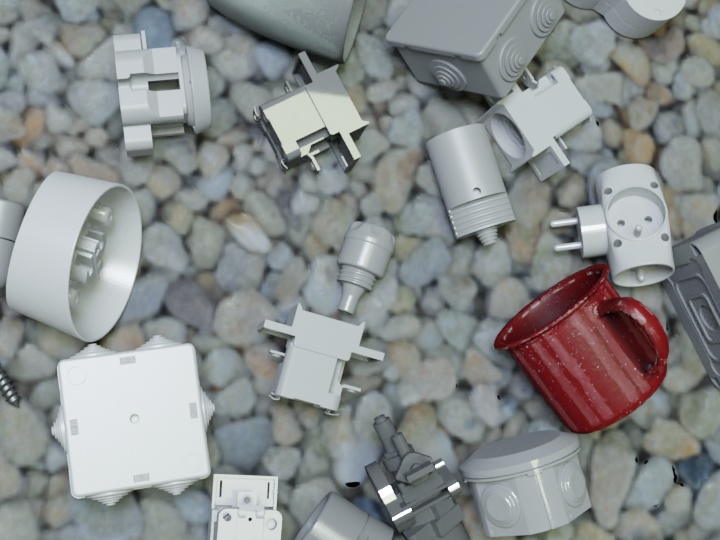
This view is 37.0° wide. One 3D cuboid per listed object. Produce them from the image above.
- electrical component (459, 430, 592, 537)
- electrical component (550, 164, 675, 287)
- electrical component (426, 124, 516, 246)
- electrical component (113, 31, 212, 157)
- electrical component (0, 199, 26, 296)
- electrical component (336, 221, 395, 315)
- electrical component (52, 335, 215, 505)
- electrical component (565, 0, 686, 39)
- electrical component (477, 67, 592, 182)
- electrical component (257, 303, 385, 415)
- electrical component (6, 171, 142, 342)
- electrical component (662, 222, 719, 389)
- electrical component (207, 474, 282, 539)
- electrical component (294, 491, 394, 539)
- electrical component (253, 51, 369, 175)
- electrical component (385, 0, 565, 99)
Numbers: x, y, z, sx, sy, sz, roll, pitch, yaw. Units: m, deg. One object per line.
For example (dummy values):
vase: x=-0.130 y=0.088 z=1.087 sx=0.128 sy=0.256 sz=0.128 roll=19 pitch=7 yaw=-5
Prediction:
electrical component: x=0.109 y=0.138 z=0.705 sx=0.080 sy=0.080 sz=0.051 roll=-16 pitch=90 yaw=-14
electrical component: x=0.176 y=-0.029 z=0.761 sx=0.079 sy=0.044 sz=0.077 roll=-7 pitch=68 yaw=6
electrical component: x=0.078 y=-0.056 z=0.748 sx=0.043 sy=0.043 sz=0.081 roll=-16 pitch=85 yaw=-14
electrical component: x=-0.129 y=-0.117 z=0.708 sx=0.057 sy=0.058 sz=0.078 roll=-7 pitch=82 yaw=-10
electrical component: x=-0.260 y=-0.016 z=0.665 sx=0.095 sy=0.054 sz=0.059 roll=10 pitch=79 yaw=-10
electrical component: x=0.000 y=0.000 z=0.728 sx=0.035 sy=0.035 sz=0.061 roll=21 pitch=80 yaw=-8
electrical component: x=-0.142 y=0.094 z=0.675 sx=0.100 sy=0.048 sz=0.099 roll=-7 pitch=83 yaw=-13
electrical component: x=0.177 y=-0.227 z=0.781 sx=0.138 sy=0.074 sz=0.052 roll=29 pitch=76 yaw=-6
electrical component: x=0.127 y=-0.109 z=0.768 sx=0.064 sy=0.042 sz=0.081 roll=-33 pitch=89 yaw=-16
electrical component: x=-0.030 y=0.059 z=0.708 sx=0.081 sy=0.042 sz=0.063 roll=17 pitch=80 yaw=-8
electrical component: x=-0.174 y=-0.010 z=0.662 sx=0.064 sy=0.099 sz=0.099 roll=18 pitch=78 yaw=-3
electrical component: x=0.268 y=0.022 z=0.758 sx=0.057 sy=0.078 sz=0.113 roll=-25 pitch=87 yaw=-11
electrical component: x=-0.072 y=0.169 z=0.670 sx=0.042 sy=0.064 sz=0.081 roll=4 pitch=80 yaw=-13
electrical component: x=-0.013 y=0.175 z=0.687 sx=0.047 sy=0.055 sz=0.055 roll=36 pitch=76 yaw=0
electrical component: x=-0.035 y=-0.101 z=0.733 sx=0.064 sy=0.042 sz=0.081 roll=-27 pitch=87 yaw=-13
electrical component: x=0.081 y=-0.170 z=0.743 sx=0.099 sy=0.100 sz=0.048 roll=-55 pitch=136 yaw=-15
